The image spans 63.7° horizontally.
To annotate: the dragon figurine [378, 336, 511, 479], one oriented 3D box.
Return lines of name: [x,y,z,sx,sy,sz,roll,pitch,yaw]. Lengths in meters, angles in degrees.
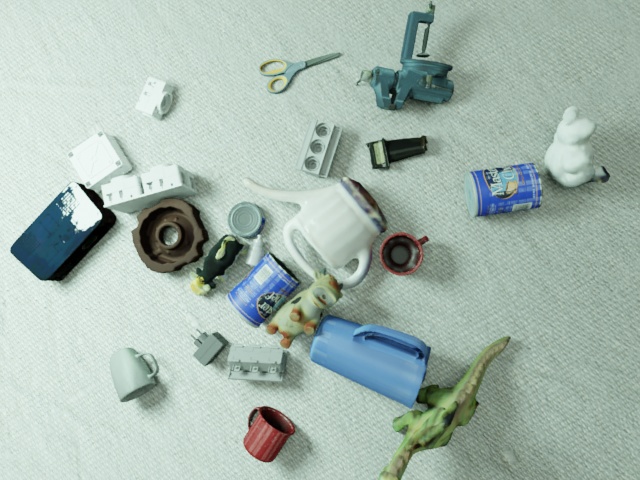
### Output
dragon figurine: [0.249,0.346,1.018,0.123,0.241,0.410,40,91,13]

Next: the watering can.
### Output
watering can: [0.004,-0.058,1.153,0.224,0.104,0.348,-39,88,2]

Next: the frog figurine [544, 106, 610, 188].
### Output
frog figurine: [0.527,-0.193,1.086,0.122,0.157,0.141,-18,44,34]
